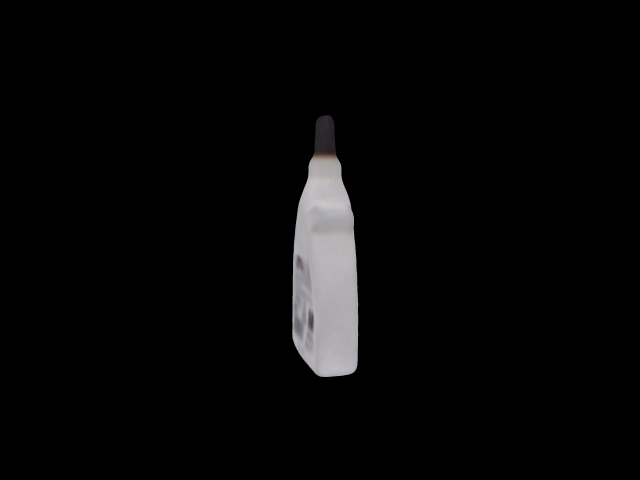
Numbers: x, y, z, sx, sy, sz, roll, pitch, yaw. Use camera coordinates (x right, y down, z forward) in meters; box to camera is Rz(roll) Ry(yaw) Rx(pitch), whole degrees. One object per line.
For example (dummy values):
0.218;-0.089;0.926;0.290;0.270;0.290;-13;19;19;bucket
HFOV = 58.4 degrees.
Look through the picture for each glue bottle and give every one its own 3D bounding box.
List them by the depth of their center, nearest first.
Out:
0.004;0.001;0.400;0.037;0.173;0.078;-3;11;-16;glue bottle
